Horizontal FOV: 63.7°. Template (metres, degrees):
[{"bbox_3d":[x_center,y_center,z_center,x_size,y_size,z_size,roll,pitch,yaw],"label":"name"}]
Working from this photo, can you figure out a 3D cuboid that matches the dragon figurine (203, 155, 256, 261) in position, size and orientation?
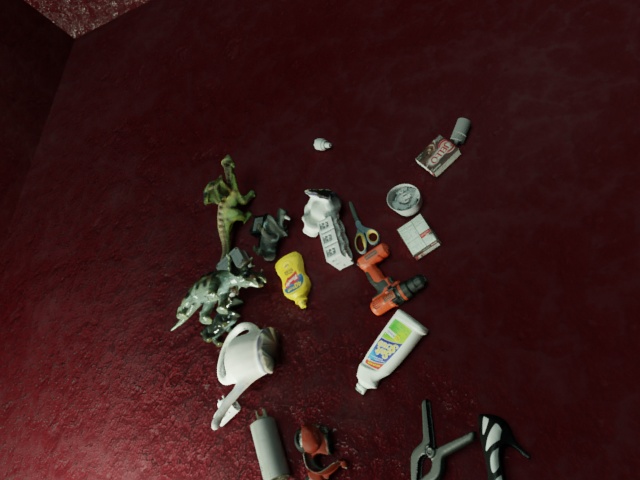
[{"bbox_3d":[-0.360,-0.123,1.888,0.122,0.239,0.418,-2,64,27],"label":"dragon figurine"}]

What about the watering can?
[{"bbox_3d":[-0.232,0.402,1.606,0.222,0.102,0.356,-22,43,23],"label":"watering can"}]

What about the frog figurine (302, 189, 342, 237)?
[{"bbox_3d":[0.005,-0.088,1.740,0.138,0.124,0.157,14,111,28],"label":"frog figurine"}]
